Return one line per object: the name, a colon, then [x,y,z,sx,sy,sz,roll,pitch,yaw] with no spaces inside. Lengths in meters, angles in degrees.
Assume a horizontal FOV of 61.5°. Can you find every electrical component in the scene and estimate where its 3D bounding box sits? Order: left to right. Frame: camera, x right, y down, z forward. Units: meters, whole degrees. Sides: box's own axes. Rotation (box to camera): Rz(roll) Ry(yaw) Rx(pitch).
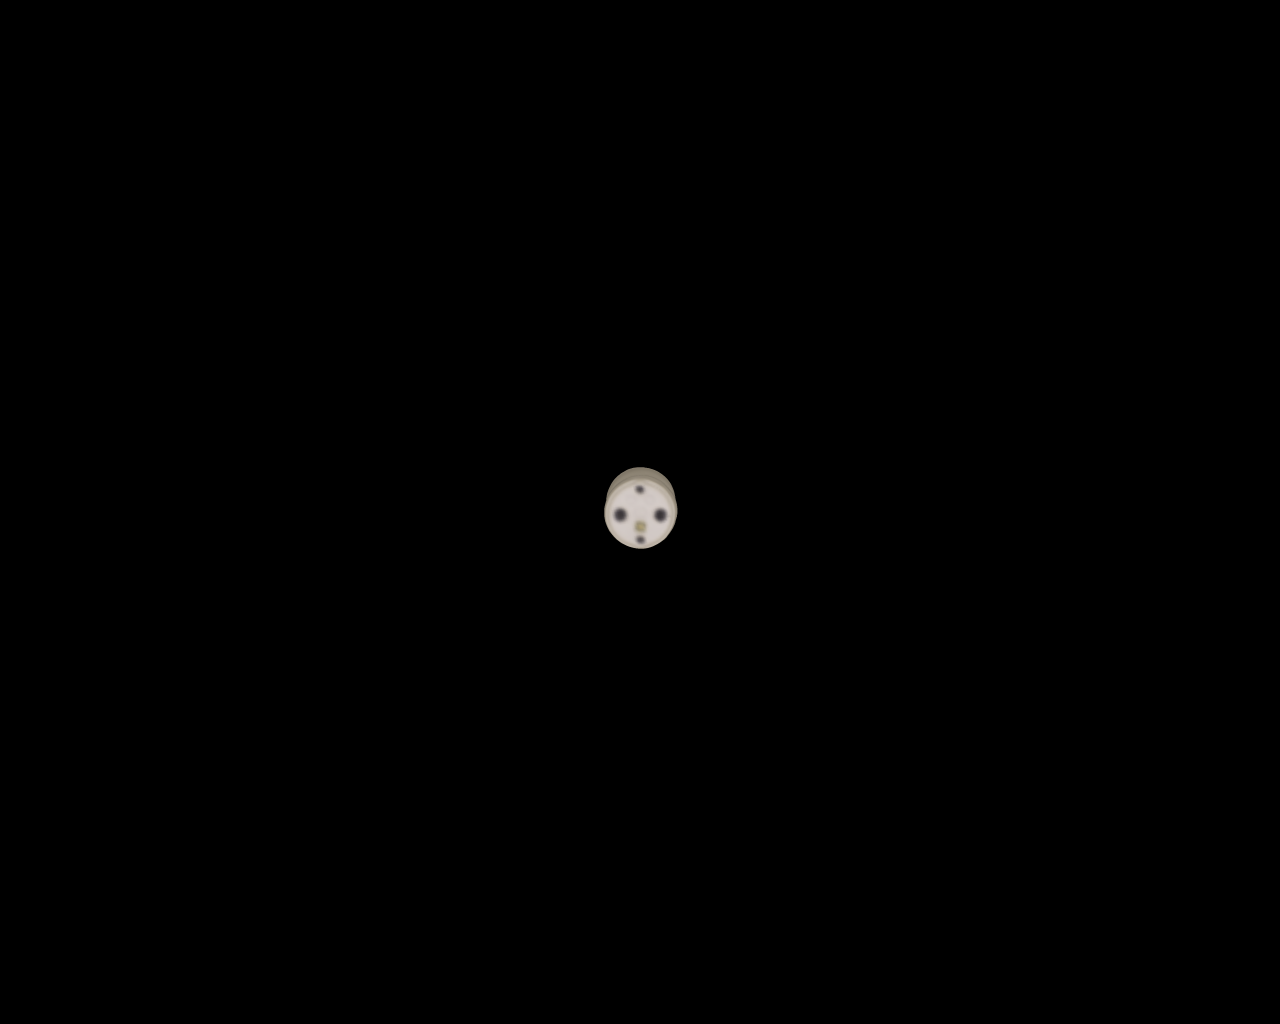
electrical component: [0.001,-0.003,0.650,0.045,0.044,0.055,0,9,0]
